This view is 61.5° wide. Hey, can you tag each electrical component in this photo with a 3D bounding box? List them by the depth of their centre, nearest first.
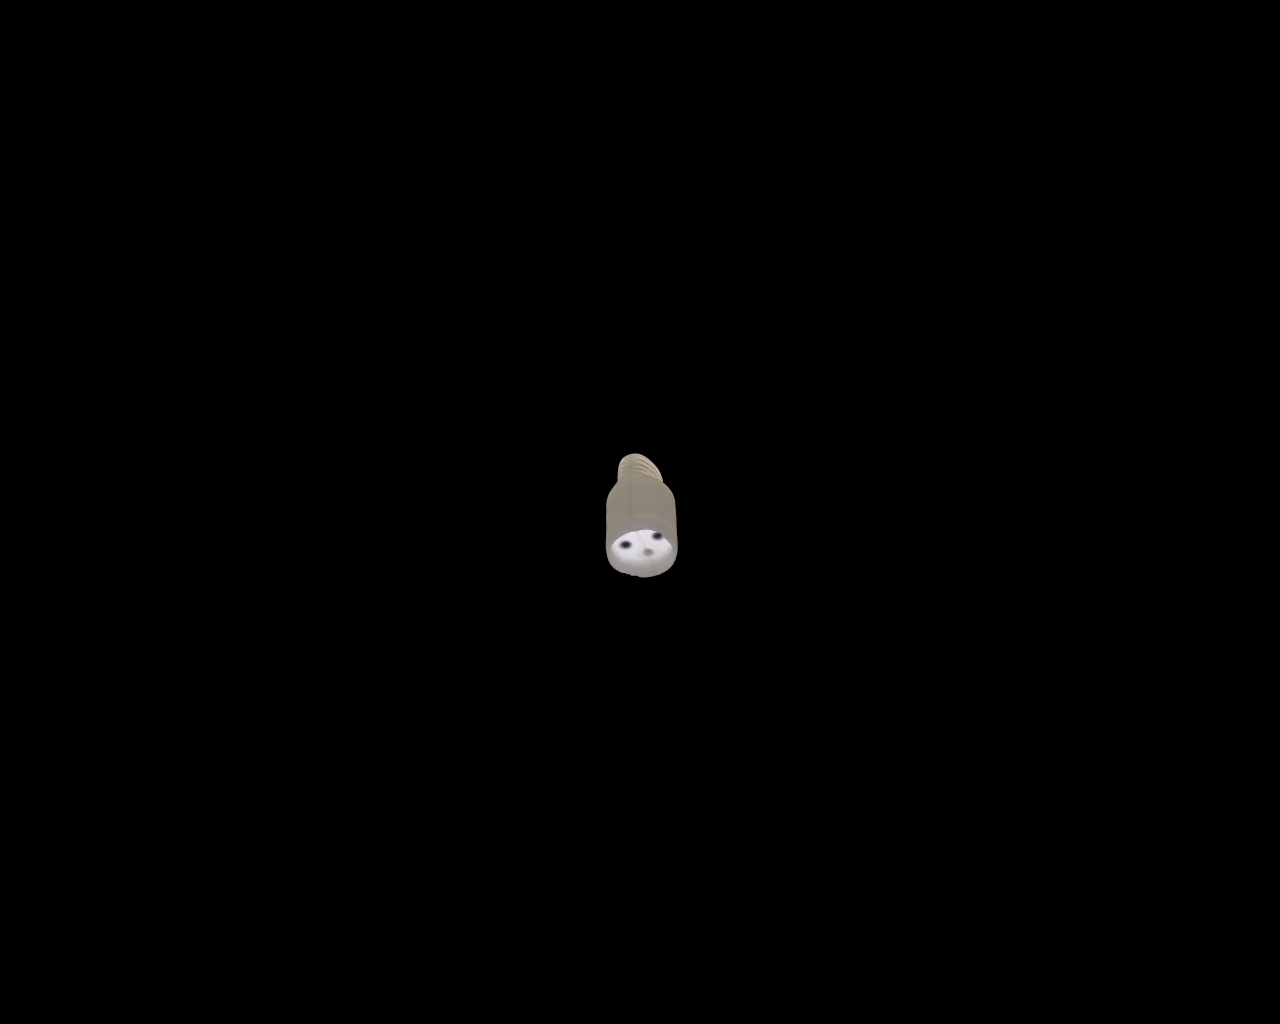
[{"bbox_3d":[0.001,-0.003,0.650,0.043,0.043,0.081,0,44,0],"label":"electrical component"}]
